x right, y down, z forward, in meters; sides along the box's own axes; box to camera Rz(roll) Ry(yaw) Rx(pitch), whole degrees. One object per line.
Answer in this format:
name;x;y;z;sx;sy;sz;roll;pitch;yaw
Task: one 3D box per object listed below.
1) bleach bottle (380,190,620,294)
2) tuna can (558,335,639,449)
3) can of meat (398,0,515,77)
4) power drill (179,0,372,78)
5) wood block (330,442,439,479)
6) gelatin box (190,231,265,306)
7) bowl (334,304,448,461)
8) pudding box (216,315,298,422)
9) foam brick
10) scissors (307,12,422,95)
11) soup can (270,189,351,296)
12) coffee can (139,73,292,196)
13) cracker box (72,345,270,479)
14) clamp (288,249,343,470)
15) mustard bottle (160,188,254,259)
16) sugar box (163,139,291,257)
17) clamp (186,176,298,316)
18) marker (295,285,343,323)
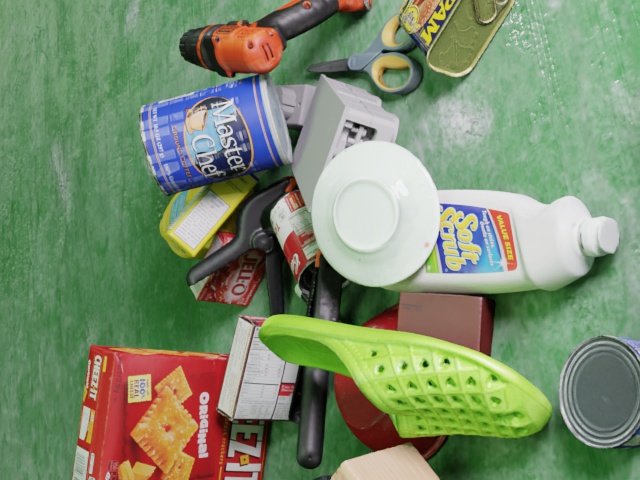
bleach bottle;0.149;-0.004;0.931;0.251;0.067;0.102;-6;78;52
tuna can;0.226;0.117;0.816;0.086;0.033;0.086;-17;68;52
can of meat;0.127;-0.222;1.017;0.102;0.057;0.084;-59;38;28
power drill;-0.050;-0.241;1.174;0.185;0.187;0.057;21;142;54
wood block;0.087;0.282;0.887;0.206;0.090;0.090;51;125;30
gelatin box;-0.103;0.035;1.273;0.089;0.073;0.030;-61;40;25
bowl;0.062;0.137;1.029;0.162;0.055;0.162;-18;68;52
pudding box;-0.056;0.141;1.166;0.039;0.089;0.113;22;101;54
foam brick;0.112;0.075;0.947;0.078;0.051;0.053;4;85;24
scissors;0.051;-0.210;1.158;0.202;0.016;0.096;32;108;53
soup can;-0.008;0.001;1.146;0.069;0.068;0.102;-56;42;32
coffee can;-0.110;-0.113;1.146;0.140;0.102;0.103;-14;63;6
cracker box;-0.158;0.207;1.189;0.072;0.213;0.164;6;87;54
clamp;-0.005;0.115;1.093;0.164;0.036;0.210;179;98;-83
mustard bottle;-0.154;-0.025;1.372;0.192;0.058;0.096;-11;78;53
sugar box;-0.108;-0.059;1.236;0.176;0.048;0.093;-48;9;-8
clamp;-0.076;0.002;1.214;0.039;0.120;0.171;-144;71;-73
marker;0.007;0.082;1.151;0.121;0.020;0.020;46;120;49
